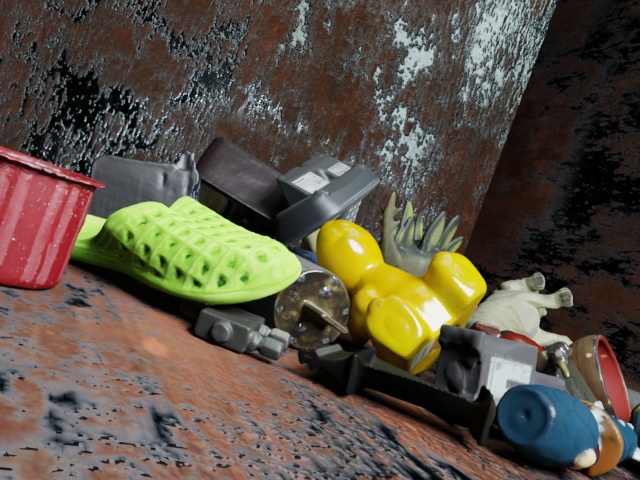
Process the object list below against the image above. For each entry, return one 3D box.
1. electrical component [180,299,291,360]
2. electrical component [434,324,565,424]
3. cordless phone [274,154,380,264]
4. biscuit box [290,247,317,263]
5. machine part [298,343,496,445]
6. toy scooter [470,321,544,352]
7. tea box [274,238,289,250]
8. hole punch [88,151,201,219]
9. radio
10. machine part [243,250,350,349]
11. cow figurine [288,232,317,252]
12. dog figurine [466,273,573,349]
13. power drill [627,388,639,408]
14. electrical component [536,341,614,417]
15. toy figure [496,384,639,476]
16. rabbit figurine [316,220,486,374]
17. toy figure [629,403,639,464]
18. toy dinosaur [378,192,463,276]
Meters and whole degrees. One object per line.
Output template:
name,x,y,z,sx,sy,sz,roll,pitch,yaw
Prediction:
electrical component,-0.070,0.067,0.417,0.094,0.021,0.063,21,1,6
electrical component,0.151,0.117,0.451,0.119,0.074,0.048,15,-8,-33
cordless phone,-0.001,-0.002,0.670,0.089,0.184,0.146,23,33,20
biscuit box,0.020,0.069,0.834,0.202,0.059,0.063,18,32,-47
machine part,0.057,0.105,0.393,0.139,0.039,0.084,16,-10,21
toy scooter,0.202,0.140,0.599,0.184,0.075,0.135,21,6,-22
tea box,-0.099,-0.016,0.894,0.098,0.068,0.169,22,-39,2
hole punch,-0.198,-0.033,0.613,0.116,0.142,0.092,9,-2,-10
radio,-0.122,-0.033,0.746,0.131,0.073,0.229,30,-27,-7
machine part,-0.040,0.049,0.547,0.079,0.079,0.243,20,1,-25
cow figurine,-0.008,0.028,0.942,0.085,0.127,0.194,-6,-32,-15
dog figurine,0.253,0.121,0.805,0.191,0.121,0.172,-7,-2,-8
power drill,0.423,0.218,0.757,0.208,0.086,0.232,25,4,27
electrical component,0.252,0.152,0.531,0.078,0.045,0.102,1,57,-47
toy figure,0.194,0.146,0.413,0.154,0.064,0.058,26,-41,-35
rabbit figurine,0.066,0.049,0.559,0.173,0.122,0.162,42,-15,22
toy figure,0.342,0.189,0.518,0.089,0.082,0.180,24,5,39
toy dinosaur,0.129,0.048,0.770,0.105,0.198,0.471,17,-3,18
